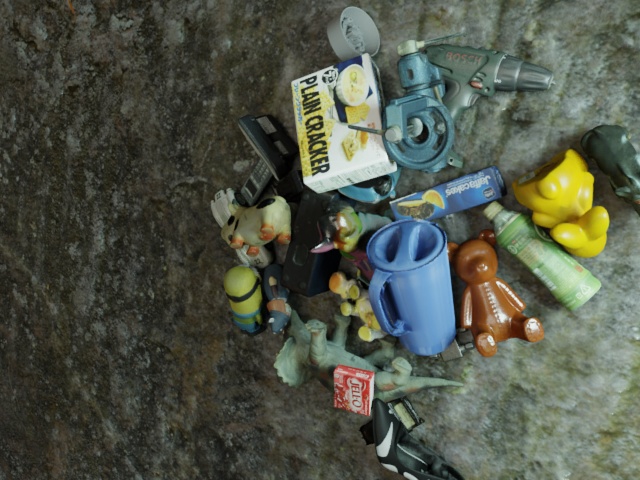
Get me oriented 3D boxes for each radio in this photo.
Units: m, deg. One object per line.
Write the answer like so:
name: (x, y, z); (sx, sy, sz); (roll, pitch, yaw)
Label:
radio: (-0.002, -0.003, 1.086); (0.073, 0.131, 0.229); (20, 106, 23)

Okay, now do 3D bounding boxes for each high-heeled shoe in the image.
high-heeled shoe: (0.193, 0.407, 1.039); (0.145, 0.086, 0.248); (-12, 111, 21)

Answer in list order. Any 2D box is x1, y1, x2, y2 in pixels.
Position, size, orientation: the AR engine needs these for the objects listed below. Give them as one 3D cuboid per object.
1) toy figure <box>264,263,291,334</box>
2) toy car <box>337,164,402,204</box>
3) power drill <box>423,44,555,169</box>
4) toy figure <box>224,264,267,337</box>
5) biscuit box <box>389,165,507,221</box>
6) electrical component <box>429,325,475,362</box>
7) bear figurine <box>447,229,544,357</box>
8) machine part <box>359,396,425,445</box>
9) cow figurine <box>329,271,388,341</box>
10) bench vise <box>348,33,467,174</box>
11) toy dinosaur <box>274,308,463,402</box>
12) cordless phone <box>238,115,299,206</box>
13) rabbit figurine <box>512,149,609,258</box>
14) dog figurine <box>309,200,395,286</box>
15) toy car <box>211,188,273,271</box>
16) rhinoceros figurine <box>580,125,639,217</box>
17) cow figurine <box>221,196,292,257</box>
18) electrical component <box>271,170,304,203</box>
toy figure: (-0.092, 0.127, 1.165); (0.058, 0.064, 0.154); (-28, 57, 29)
toy car: (0.108, -0.139, 1.024); (0.109, 0.102, 0.161); (20, 84, 28)
power drill: (0.260, -0.233, 0.945); (0.232, 0.086, 0.207); (30, 114, 23)
toy figure: (-0.163, 0.138, 1.196); (0.082, 0.089, 0.179); (0, 119, 5)
biscuit box: (0.234, -0.076, 0.989); (0.203, 0.063, 0.059); (-19, 89, 29)
electrical component: (0.249, 0.200, 1.040); (0.094, 0.021, 0.063); (-25, 84, 30)
bear figurine: (0.296, 0.086, 0.945); (0.120, 0.132, 0.195); (-16, 94, 4)
machine part: (0.143, 0.378, 1.114); (0.139, 0.039, 0.084); (-41, 86, 24)
cow figurine: (0.092, 0.125, 1.085); (0.167, 0.098, 0.068); (52, 123, 34)
bench vise: (0.148, -0.205, 0.847); (0.129, 0.240, 0.223); (6, 110, 26)
toy dinosaur: (0.066, 0.268, 1.101); (0.405, 0.131, 0.192); (27, 122, 18)
cordless phone: (-0.144, -0.171, 1.179); (0.146, 0.089, 0.184); (54, 135, 11)
rabbit figurine: (0.409, -0.044, 0.865); (0.122, 0.162, 0.173); (-30, 100, 16)
dog figurine: (0.074, 0.016, 1.000); (0.109, 0.219, 0.191); (-17, 88, 32)
toy car: (-0.176, -0.023, 1.210); (0.073, 0.056, 0.201); (-32, 91, 28)
rhinoceros figurine: (0.483, -0.098, 0.825); (0.073, 0.112, 0.190); (-37, 71, 25)
cow figurine: (-0.136, -0.035, 1.094); (0.195, 0.085, 0.127); (-21, 48, 42)
electrical component: (-0.034, -0.120, 1.122); (0.119, 0.075, 0.047); (-24, 85, 26)
